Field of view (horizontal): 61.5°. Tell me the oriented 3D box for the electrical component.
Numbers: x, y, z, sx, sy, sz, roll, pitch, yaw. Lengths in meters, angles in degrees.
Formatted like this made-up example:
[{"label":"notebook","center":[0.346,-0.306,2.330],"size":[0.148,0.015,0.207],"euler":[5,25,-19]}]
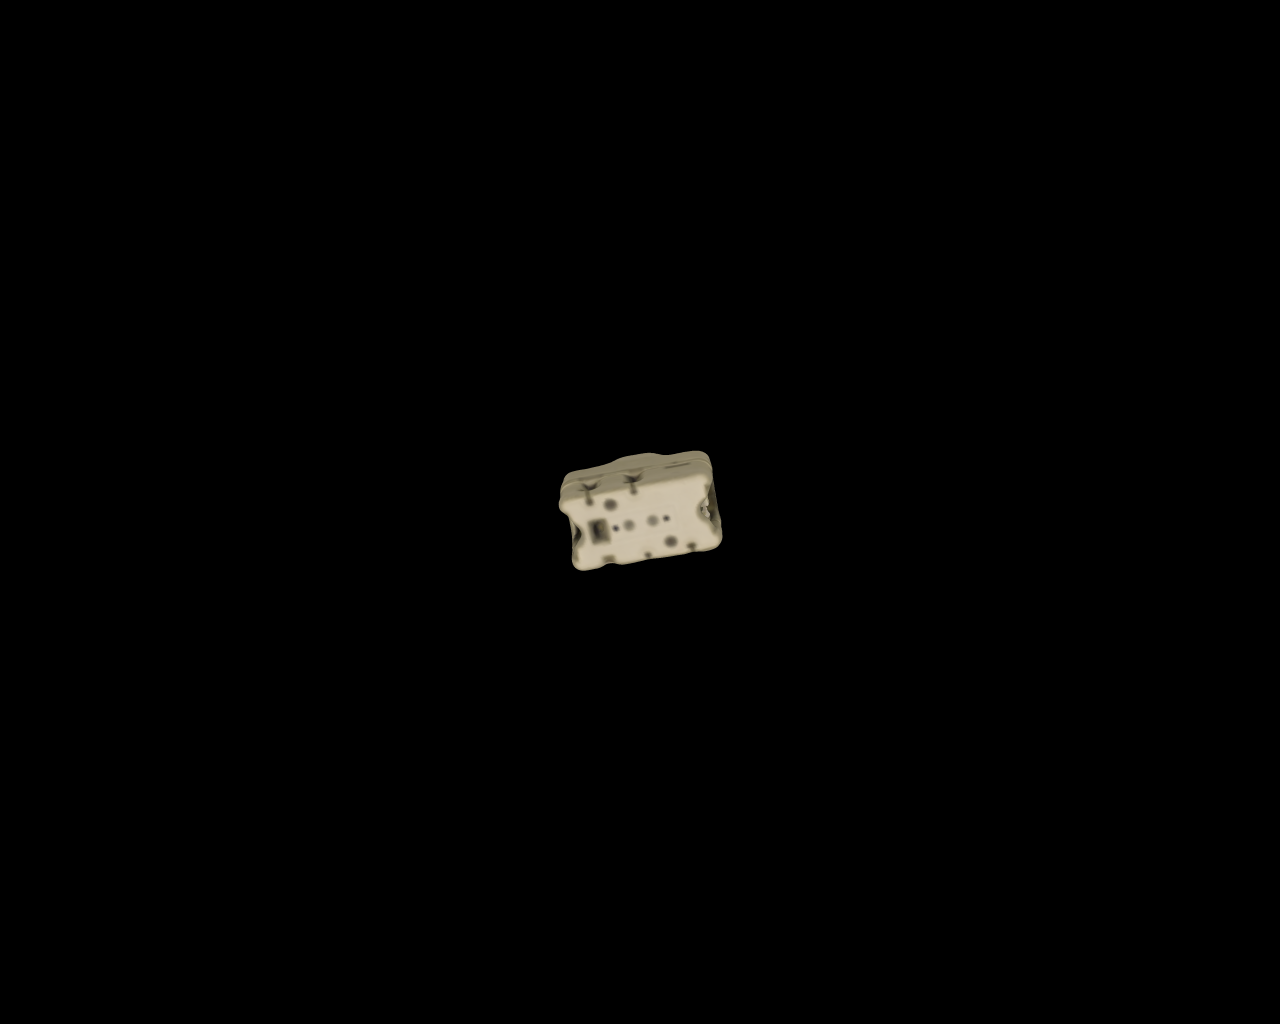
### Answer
[{"label":"electrical component","center":[0.001,-0.003,0.650],"size":[0.089,0.050,0.056],"euler":[-10,20,3]}]
